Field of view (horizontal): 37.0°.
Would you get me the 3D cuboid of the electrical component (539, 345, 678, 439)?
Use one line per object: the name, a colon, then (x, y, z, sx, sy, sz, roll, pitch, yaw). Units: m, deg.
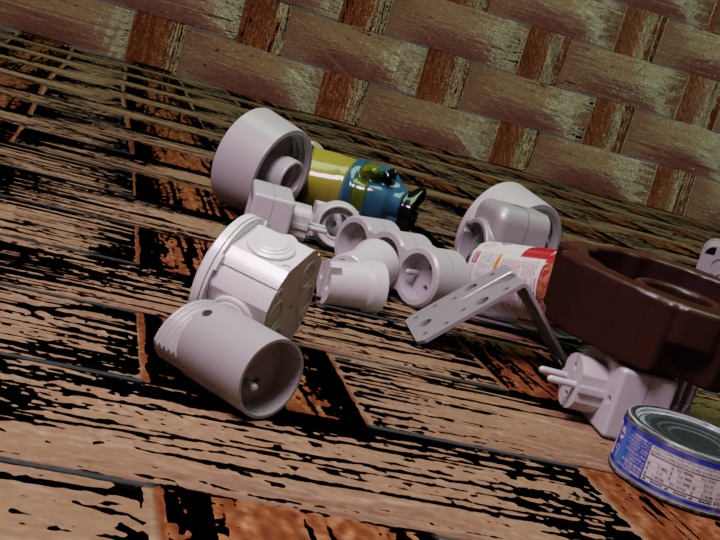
electrical component: (0.156, 0.077, 0.710, 0.077, 0.047, 0.065, 14, 11, -11)

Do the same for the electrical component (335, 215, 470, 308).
electrical component: (0.047, -0.006, 0.945, 0.074, 0.052, 0.138, 6, 15, -42)

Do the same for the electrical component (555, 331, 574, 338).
electrical component: (0.182, 0.016, 0.965, 0.044, 0.079, 0.077, 1, 13, -5)

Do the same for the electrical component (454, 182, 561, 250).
electrical component: (0.155, -0.027, 1.076, 0.108, 0.108, 0.060, 6, 21, -44)

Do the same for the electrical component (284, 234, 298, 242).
electrical component: (-0.074, -0.008, 0.818, 0.046, 0.040, 0.040, 2, 17, -33)

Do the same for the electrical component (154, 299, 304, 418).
electrical component: (-0.073, 0.041, 0.563, 0.081, 0.043, 0.043, 25, 14, 39)

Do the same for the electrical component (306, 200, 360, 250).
electrical component: (-0.025, -0.044, 1.051, 0.066, 0.048, 0.055, 15, 4, -9)

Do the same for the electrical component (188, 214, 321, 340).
electrical component: (-0.062, 0.012, 0.634, 0.051, 0.080, 0.080, 25, 13, 14)

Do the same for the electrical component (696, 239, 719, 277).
electrical component: (0.356, 0.034, 1.042, 0.078, 0.113, 0.057, 20, 14, 17)

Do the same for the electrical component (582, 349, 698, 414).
electrical component: (0.200, 0.074, 0.789, 0.077, 0.047, 0.066, 26, 14, 40)

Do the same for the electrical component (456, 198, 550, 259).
electrical component: (0.127, -0.014, 0.988, 0.059, 0.095, 0.054, 12, 12, -23)

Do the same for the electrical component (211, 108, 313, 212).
electrical component: (-0.092, -0.103, 1.090, 0.060, 0.108, 0.108, 29, 15, 25)

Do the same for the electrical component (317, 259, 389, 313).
electrical component: (-0.006, 0.011, 0.822, 0.046, 0.040, 0.040, 7, 14, -21)

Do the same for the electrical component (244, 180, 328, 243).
electrical component: (-0.067, -0.046, 0.989, 0.076, 0.047, 0.083, 15, 11, -9)

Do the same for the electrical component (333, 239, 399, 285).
electrical component: (0.000, 0.000, 0.881, 0.044, 0.044, 0.065, 21, 16, 20)
